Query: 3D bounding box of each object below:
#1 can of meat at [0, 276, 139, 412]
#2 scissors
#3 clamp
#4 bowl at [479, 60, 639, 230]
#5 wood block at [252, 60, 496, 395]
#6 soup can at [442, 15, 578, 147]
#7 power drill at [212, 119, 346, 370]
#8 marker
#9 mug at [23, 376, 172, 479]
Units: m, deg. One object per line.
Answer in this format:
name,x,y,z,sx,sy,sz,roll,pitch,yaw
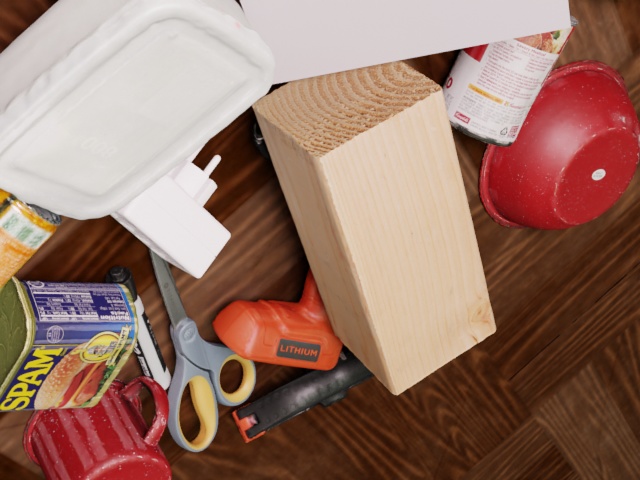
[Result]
can of meat,-0.179,0.071,0.708,0.083,0.057,0.102,4,136,-41
scissors,-0.088,0.067,0.806,0.096,0.016,0.202,-25,124,-43
clamp,0.012,0.112,0.868,0.171,0.039,0.120,-28,164,-16
bowl,0.214,-0.066,0.894,0.161,0.055,0.162,-19,131,-23
wood block,0.040,-0.011,0.706,0.090,0.090,0.206,-31,130,-14
soup can,0.134,-0.128,0.780,0.068,0.069,0.102,6,119,-38
power drill,-0.005,0.001,0.781,0.184,0.057,0.188,15,109,-42
marker,-0.131,0.065,0.774,0.020,0.020,0.121,-26,134,-17
mug,-0.152,0.153,0.781,0.117,0.082,0.093,-48,136,5
